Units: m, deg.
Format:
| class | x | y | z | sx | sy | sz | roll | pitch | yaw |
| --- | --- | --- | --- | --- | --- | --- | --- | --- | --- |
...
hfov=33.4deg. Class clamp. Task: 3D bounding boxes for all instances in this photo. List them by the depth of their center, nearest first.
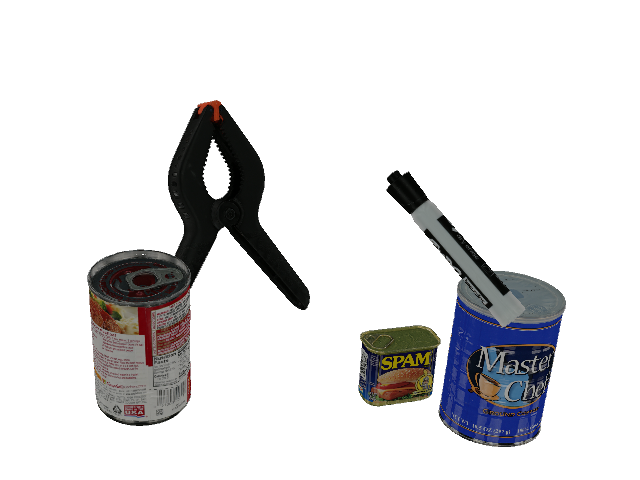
| class | x | y | z | sx | sy | sz | roll | pitch | yaw |
| --- | --- | --- | --- | --- | --- | --- | --- | --- | --- |
| clamp | -0.081 | -0.020 | 0.967 | 0.164 | 0.210 | 0.036 | -1 | 2 | -35 |

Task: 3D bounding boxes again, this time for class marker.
| class | x | y | z | sx | sy | sz | roll | pitch | yaw |
| --- | --- | --- | --- | --- | --- | --- | --- | --- | --- |
| marker | 0.084 | 0.003 | 0.681 | 0.020 | 0.121 | 0.020 | -39 | -7 | -6 |

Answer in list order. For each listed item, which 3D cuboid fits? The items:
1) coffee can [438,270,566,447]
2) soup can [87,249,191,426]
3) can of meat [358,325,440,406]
| class | x | y | z | sx | sy | sz | roll | pitch | yaw |
| --- | --- | --- | --- | --- | --- | --- | --- | --- | --- |
| coffee can | 0.175 | 0.113 | 1.038 | 0.103 | 0.140 | 0.103 | 5 | 22 | -2 |
| soup can | -0.122 | 0.067 | 0.730 | 0.068 | 0.102 | 0.068 | 3 | 30 | -2 |
| can of meat | 0.101 | 0.164 | 1.392 | 0.102 | 0.084 | 0.057 | -5 | 25 | -18 |
